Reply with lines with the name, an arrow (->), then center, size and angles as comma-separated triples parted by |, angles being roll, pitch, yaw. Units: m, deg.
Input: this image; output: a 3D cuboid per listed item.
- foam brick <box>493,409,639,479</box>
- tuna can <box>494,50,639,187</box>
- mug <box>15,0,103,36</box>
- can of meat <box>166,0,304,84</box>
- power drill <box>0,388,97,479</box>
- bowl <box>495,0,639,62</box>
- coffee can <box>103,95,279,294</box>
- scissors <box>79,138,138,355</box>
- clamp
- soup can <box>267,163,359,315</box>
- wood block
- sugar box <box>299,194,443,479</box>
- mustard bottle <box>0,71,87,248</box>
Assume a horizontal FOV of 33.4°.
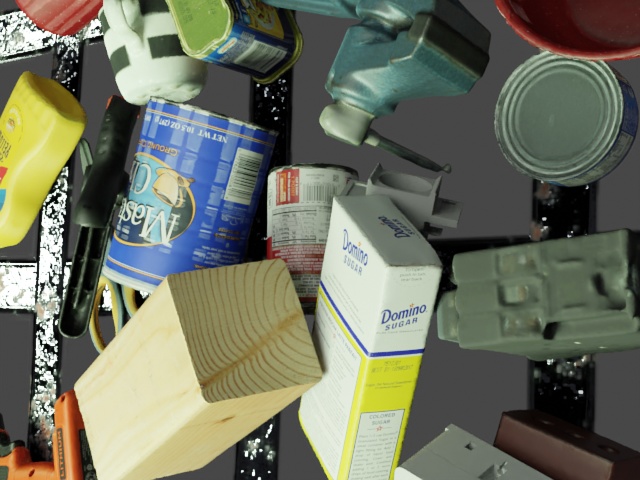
foam brick -> 0.147, 0.141, 0.645 | 0.078, 0.052, 0.051 | 20, 96, 36
tuna can -> 0.157, -0.077, 0.680 | 0.086, 0.033, 0.086 | -6, 80, 36
mug -> -0.218, -0.243, 0.952 | 0.082, 0.093, 0.117 | -28, 37, 35
can of meat -> -0.070, -0.179, 0.828 | 0.058, 0.083, 0.102 | -34, 66, 30
power drill -> -0.258, 0.181, 0.935 | 0.188, 0.057, 0.184 | -19, 77, 36
bowl -> 0.187, -0.168, 0.644 | 0.162, 0.055, 0.162 | -11, 65, 24
coffee can -> -0.099, -0.029, 0.818 | 0.103, 0.102, 0.140 | 18, 94, 36
scissors -> -0.172, -0.001, 0.922 | 0.096, 0.016, 0.202 | -11, 77, 33
clamp -> -0.174, -0.045, 0.860 | 0.165, 0.036, 0.210 | 119, 161, -56
soup can -> -0.005, 0.001, 0.767 | 0.069, 0.068, 0.102 | -6, 80, 36
wood block -> -0.094, 0.101, 0.757 | 0.206, 0.090, 0.090 | -43, 60, 50
sugar box -> 0.029, 0.069, 0.692 | 0.093, 0.048, 0.176 | -124, 40, -54
mustard bottle -> -0.286, -0.054, 0.986 | 0.096, 0.058, 0.192 | 47, 111, 41
